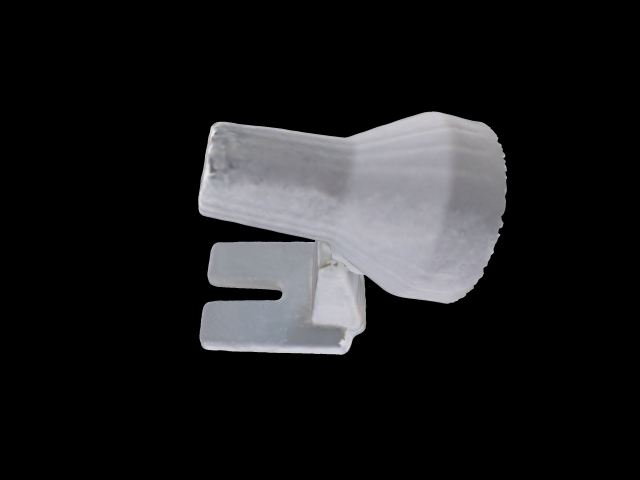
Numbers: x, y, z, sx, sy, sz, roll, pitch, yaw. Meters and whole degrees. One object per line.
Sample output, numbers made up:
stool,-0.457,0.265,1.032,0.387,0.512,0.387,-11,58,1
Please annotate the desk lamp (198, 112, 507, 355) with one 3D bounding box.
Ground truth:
desk lamp,0.004,0.001,0.400,0.203,0.214,0.118,0,58,0
